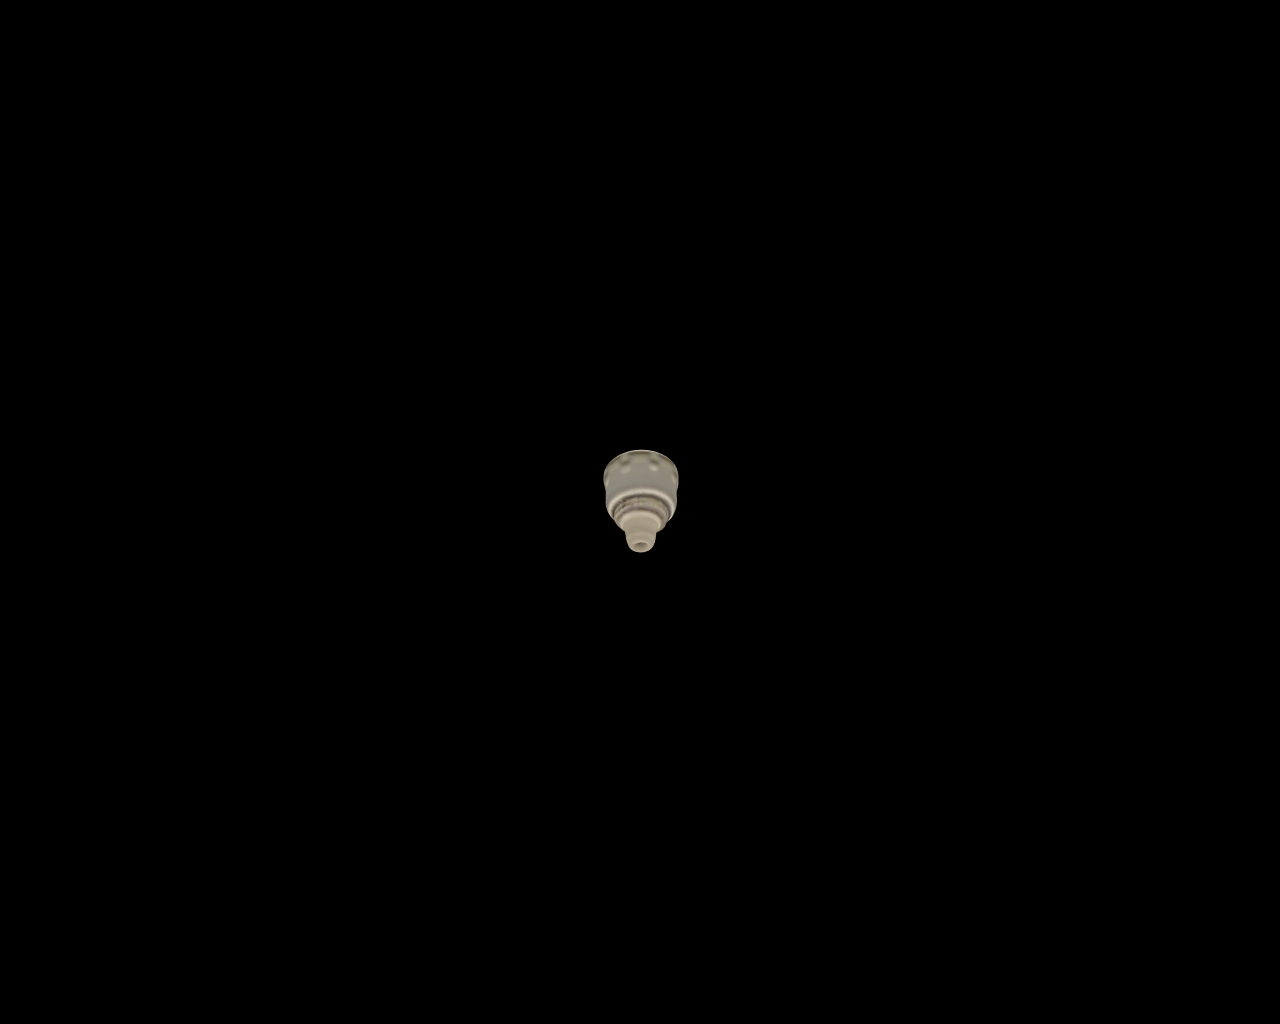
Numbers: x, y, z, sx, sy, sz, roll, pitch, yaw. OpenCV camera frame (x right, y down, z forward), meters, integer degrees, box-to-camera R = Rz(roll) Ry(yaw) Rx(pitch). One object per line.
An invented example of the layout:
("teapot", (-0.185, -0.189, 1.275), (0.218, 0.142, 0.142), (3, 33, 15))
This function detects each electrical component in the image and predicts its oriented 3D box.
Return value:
("electrical component", (0.001, -0.003, 0.650), (0.048, 0.062, 0.048), (0, -39, 0))
